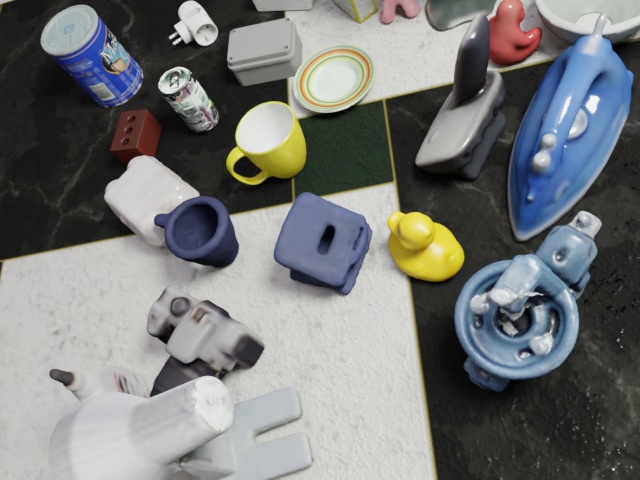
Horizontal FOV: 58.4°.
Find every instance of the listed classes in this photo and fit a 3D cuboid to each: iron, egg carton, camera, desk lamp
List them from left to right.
[{"bbox_3d":[-0.251,-0.059,0.858,0.150,0.069,0.107,35,79,28],"label":"egg carton"},{"bbox_3d":[-0.167,0.141,0.719,0.142,0.101,0.137,25,75,26],"label":"camera"},{"bbox_3d":[-0.139,0.210,0.612,0.203,0.214,0.118,-22,61,7],"label":"desk lamp"},{"bbox_3d":[0.290,-0.134,0.683,0.118,0.142,0.258,21,73,25],"label":"iron"}]

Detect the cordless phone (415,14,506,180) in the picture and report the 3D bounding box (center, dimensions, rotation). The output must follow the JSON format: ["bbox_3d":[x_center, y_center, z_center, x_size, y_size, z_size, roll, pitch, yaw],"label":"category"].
[{"bbox_3d":[0.172,-0.174,0.714,0.094,0.185,0.148,19,72,25],"label":"cordless phone"}]

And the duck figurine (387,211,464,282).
[{"bbox_3d":[0.125,0.001,0.703,0.104,0.086,0.077,33,79,28],"label":"duck figurine"}]

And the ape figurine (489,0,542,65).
[{"bbox_3d":[0.265,-0.296,0.797,0.076,0.092,0.077,-37,60,-2],"label":"ape figurine"}]

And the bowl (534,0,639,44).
[{"bbox_3d":[0.378,-0.323,0.785,0.167,0.075,0.167,-7,64,14],"label":"bowl"}]

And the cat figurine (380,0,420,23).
[{"bbox_3d":[0.108,-0.427,0.894,0.067,0.118,0.127,-14,62,11],"label":"cat figurine"}]

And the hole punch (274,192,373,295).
[{"bbox_3d":[0.007,0.003,0.736,0.100,0.091,0.109,13,70,23],"label":"hole punch"}]

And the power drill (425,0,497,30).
[{"bbox_3d":[0.185,-0.405,0.807,0.229,0.209,0.075,-19,61,8],"label":"power drill"}]

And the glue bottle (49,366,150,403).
[{"bbox_3d":[-0.263,0.181,0.688,0.037,0.173,0.078,-34,60,0],"label":"glue bottle"}]

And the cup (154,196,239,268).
[{"bbox_3d":[-0.163,-0.003,0.789,0.117,0.095,0.092,11,69,22],"label":"cup"}]

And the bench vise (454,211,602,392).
[{"bbox_3d":[0.207,0.041,0.581,0.121,0.220,0.207,16,71,24],"label":"bench vise"}]
